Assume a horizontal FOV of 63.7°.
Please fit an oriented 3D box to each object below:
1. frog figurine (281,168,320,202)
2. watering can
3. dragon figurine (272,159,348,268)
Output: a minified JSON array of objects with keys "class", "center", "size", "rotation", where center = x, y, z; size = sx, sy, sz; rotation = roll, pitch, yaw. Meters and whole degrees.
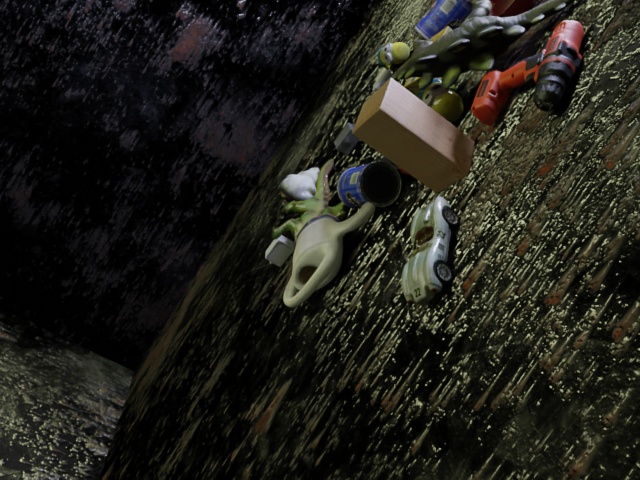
[{"class":"frog figurine","center":[-0.055,-0.192,1.783],"size":[0.160,0.120,0.139],"rotation":[-50,49,-5]},{"class":"watering can","center":[0.018,0.010,1.215],"size":[0.342,0.103,0.229],"rotation":[-51,17,23]},{"class":"dragon figurine","center":[0.004,-0.074,1.478],"size":[0.243,0.121,0.415],"rotation":[6,65,53]}]
